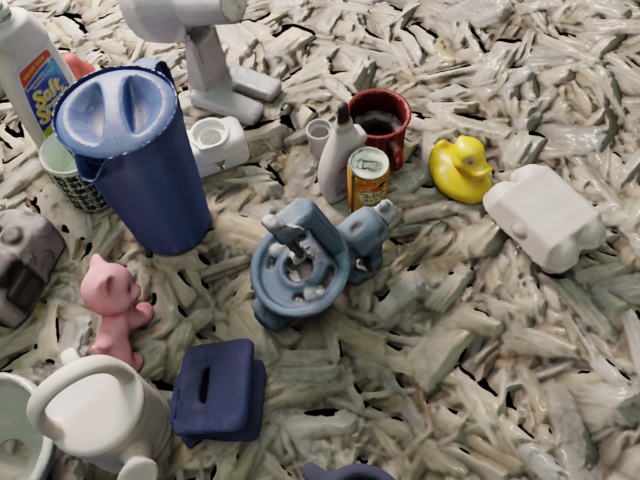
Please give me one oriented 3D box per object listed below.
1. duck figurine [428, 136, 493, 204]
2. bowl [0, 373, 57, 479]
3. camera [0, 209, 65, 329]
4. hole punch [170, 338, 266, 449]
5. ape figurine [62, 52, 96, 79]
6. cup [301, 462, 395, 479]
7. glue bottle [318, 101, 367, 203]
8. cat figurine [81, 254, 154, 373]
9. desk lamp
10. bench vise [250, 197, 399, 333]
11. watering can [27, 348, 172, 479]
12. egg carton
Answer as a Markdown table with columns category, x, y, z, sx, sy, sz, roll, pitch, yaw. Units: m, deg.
| category | x | y | z | sx | sy | sz | roll | pitch | yaw |
| --- | --- | --- | --- | --- | --- | --- | --- | --- | --- |
| duck figurine | 0.198 | -0.110 | 0.795 | 0.077 | 0.086 | 0.104 | -32 | 64 | -15 |
| bowl | -0.360 | 0.237 | 0.626 | 0.167 | 0.075 | 0.167 | -1 | 60 | 2 |
| camera | -0.431 | 0.023 | 0.737 | 0.136 | 0.101 | 0.143 | 12 | 61 | 9 |
| hole punch | -0.117 | 0.171 | 0.644 | 0.101 | 0.091 | 0.108 | 0 | 60 | 3 |
| ape figurine | -0.380 | -0.256 | 0.900 | 0.076 | 0.092 | 0.078 | 15 | 62 | 11 |
| cup | 0.030 | 0.272 | 0.577 | 0.117 | 0.095 | 0.092 | 33 | 67 | 19 |
| glue bottle | 0.033 | -0.120 | 0.757 | 0.078 | 0.173 | 0.037 | -28 | 62 | -13 |
| cat figurine | -0.251 | 0.085 | 0.684 | 0.067 | 0.118 | 0.128 | -1 | 60 | 2 |
| desk lamp | -0.172 | -0.303 | 0.848 | 0.203 | 0.214 | 0.118 | 22 | 63 | 15 |
| bench vise | -0.004 | -0.004 | 0.665 | 0.121 | 0.220 | 0.208 | 31 | 66 | 19 |
| watering can | -0.219 | 0.177 | 0.585 | 0.172 | 0.194 | 0.101 | 25 | 64 | 16 |
| egg carton | 0.292 | -0.029 | 0.754 | 0.107 | 0.069 | 0.150 | -32 | 64 | -15 |
